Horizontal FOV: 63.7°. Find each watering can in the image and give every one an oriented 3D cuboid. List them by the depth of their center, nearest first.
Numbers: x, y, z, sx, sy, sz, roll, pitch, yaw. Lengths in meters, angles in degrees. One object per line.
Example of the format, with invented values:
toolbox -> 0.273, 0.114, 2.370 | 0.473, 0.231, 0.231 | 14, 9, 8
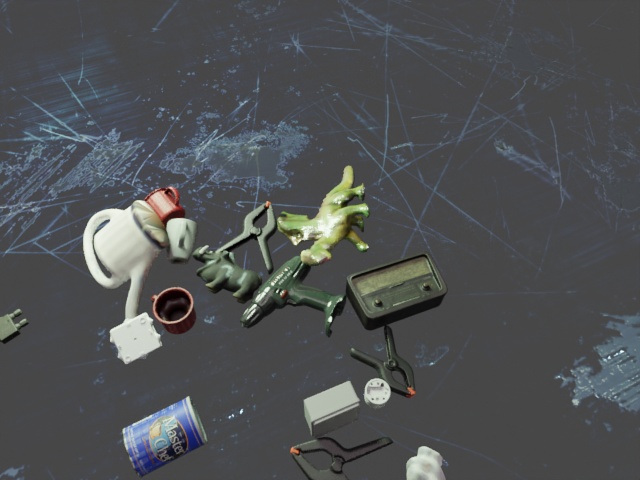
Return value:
watering can -> -0.468, 0.046, 1.287 | 0.224, 0.103, 0.352 | -39, 67, 5

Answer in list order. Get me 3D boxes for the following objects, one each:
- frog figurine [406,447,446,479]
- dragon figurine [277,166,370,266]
frog figurine -> 0.213, 0.493, 1.002 | 0.162, 0.121, 0.137 | -41, 98, -34
dragon figurine -> 0.004, -0.070, 1.391 | 0.243, 0.119, 0.420 | -5, 39, -4
